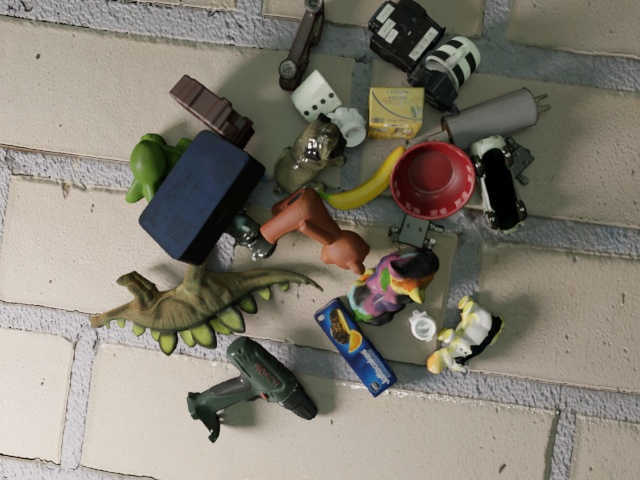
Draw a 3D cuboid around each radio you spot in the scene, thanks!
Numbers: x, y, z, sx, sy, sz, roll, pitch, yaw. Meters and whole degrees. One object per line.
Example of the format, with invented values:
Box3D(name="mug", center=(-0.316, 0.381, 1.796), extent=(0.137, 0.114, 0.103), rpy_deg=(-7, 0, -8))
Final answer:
Box3D(name="radio", center=(-0.220, -0.080, 0.989), extent=(0.131, 0.073, 0.229), rpy_deg=(35, 90, 24))

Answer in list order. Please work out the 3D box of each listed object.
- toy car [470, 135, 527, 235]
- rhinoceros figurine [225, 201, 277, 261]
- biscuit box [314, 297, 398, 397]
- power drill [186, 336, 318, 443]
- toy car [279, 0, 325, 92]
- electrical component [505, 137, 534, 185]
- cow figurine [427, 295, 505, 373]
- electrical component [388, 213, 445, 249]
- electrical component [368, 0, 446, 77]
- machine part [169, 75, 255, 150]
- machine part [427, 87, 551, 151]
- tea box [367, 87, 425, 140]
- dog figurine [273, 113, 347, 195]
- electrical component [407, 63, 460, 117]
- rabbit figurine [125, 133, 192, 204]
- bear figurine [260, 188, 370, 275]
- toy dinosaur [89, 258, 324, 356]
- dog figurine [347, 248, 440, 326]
Box3D(name="toy car", center=(0.345, -0.103, 1.040), extent=(0.074, 0.056, 0.201), rpy_deg=(-19, 110, 6))
Box3D(name="rhinoceros figurine", center=(-0.171, -0.029, 1.065), extent=(0.190, 0.112, 0.073), rpy_deg=(33, 64, 15))
Box3D(name="biscuit box", center=(0.071, 0.212, 1.074), extent=(0.063, 0.059, 0.202), rpy_deg=(-38, 89, 3))
Box3D(name="power drill", center=(-0.144, 0.318, 1.071), extent=(0.207, 0.086, 0.231), rpy_deg=(-30, 108, 11))
Box3D(name="toy car", center=(-0.030, -0.389, 1.061), extent=(0.053, 0.089, 0.202), rpy_deg=(23, 90, 3))
Box3D(name="electrical component", center=(0.392, -0.156, 1.069), extent=(0.063, 0.021, 0.094), rpy_deg=(-43, 88, 2))
Box3D(name="cow figurine", center=(0.286, 0.203, 1.060), extent=(0.098, 0.068, 0.167), rpy_deg=(32, 94, -3))
Box3D(name="electrical component", center=(0.189, -0.010, 1.072), extent=(0.102, 0.045, 0.078), rpy_deg=(24, 93, 3))
Box3D(name="electrical component", center=(0.163, -0.408, 1.064), extent=(0.134, 0.058, 0.115), rpy_deg=(41, 91, 3))
Box3D(name="machine part", center=(-0.204, -0.244, 1.035), extent=(0.179, 0.179, 0.056), rpy_deg=(37, 90, 2))
Box3D(name="machine part", center=(0.327, -0.232, 1.045), extent=(0.243, 0.079, 0.079), rpy_deg=(-18, 90, 5))
Box3D(name="tea box", center=(0.139, -0.234, 1.011), extent=(0.098, 0.169, 0.068), rpy_deg=(2, 92, 2))
Box3D(name="dog figurine", center=(-0.031, -0.149, 1.013), extent=(0.121, 0.190, 0.172), rpy_deg=(36, 94, 3))
Box3D(name="electrical component", center=(0.229, -0.284, 1.027), extent=(0.048, 0.074, 0.119), rpy_deg=(-51, 48, 3))
Box3D(name="rabbit figurine", center=(-0.325, -0.139, 1.040), extent=(0.121, 0.170, 0.159), rpy_deg=(19, 91, 3))
Box3D(name="bear figurine", center=(0.001, -0.005, 1.048), extent=(0.132, 0.120, 0.195), rpy_deg=(-30, 114, 28))
Box3D(name="toy dinosaur", center=(-0.237, 0.115, 1.077), extent=(0.472, 0.105, 0.198), rpy_deg=(-18, 97, 3))
Box3D(name="dog figurine", center=(0.133, 0.088, 0.992), extent=(0.191, 0.219, 0.108), rpy_deg=(-39, 85, 2))
